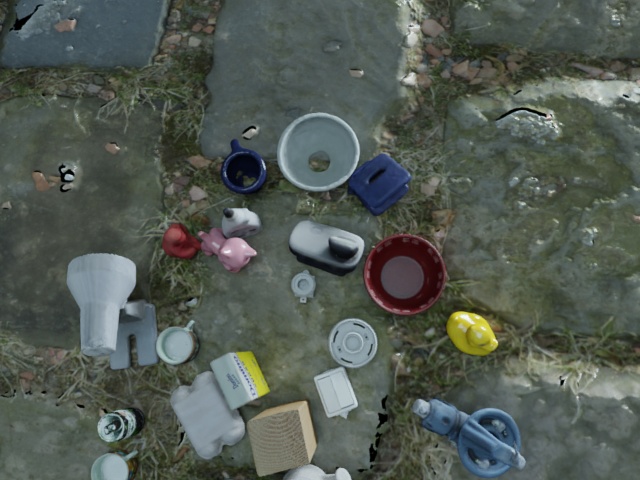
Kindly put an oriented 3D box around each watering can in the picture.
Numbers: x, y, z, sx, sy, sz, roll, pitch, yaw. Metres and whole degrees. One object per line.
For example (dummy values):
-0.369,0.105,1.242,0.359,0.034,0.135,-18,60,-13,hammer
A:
-0.028,0.461,1.011,0.101,0.194,0.173,36,84,9,watering can

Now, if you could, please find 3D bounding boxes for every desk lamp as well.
-0.386,0.140,1.078,0.118,0.213,0.203,-9,79,2,desk lamp

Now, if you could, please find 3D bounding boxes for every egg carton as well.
-0.215,0.337,1.106,0.107,0.069,0.150,-33,80,-3,egg carton

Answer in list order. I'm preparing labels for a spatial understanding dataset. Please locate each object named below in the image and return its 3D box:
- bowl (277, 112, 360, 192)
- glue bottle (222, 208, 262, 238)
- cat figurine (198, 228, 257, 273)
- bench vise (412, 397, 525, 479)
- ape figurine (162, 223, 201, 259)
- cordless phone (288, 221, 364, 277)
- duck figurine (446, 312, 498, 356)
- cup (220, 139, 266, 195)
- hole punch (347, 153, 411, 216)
-0.002,-0.172,1.185,0.167,0.075,0.167,0,80,3,bowl
-0.162,-0.038,1.119,0.078,0.173,0.037,-17,79,0,glue bottle
-0.186,0.018,1.138,0.127,0.118,0.067,31,83,8,cat figurine
0.263,0.353,1.002,0.207,0.220,0.121,8,80,5,bench vise
-0.288,0.000,1.160,0.076,0.092,0.078,-12,79,1,ape figurine
0.010,0.004,1.096,0.147,0.185,0.094,15,81,6,cordless phone
0.295,0.179,1.100,0.104,0.086,0.077,36,84,9,duck figurine
-0.154,-0.142,1.177,0.091,0.095,0.118,-20,79,0,cup
0.117,-0.116,1.160,0.109,0.091,0.101,-41,80,-4,hole punch
